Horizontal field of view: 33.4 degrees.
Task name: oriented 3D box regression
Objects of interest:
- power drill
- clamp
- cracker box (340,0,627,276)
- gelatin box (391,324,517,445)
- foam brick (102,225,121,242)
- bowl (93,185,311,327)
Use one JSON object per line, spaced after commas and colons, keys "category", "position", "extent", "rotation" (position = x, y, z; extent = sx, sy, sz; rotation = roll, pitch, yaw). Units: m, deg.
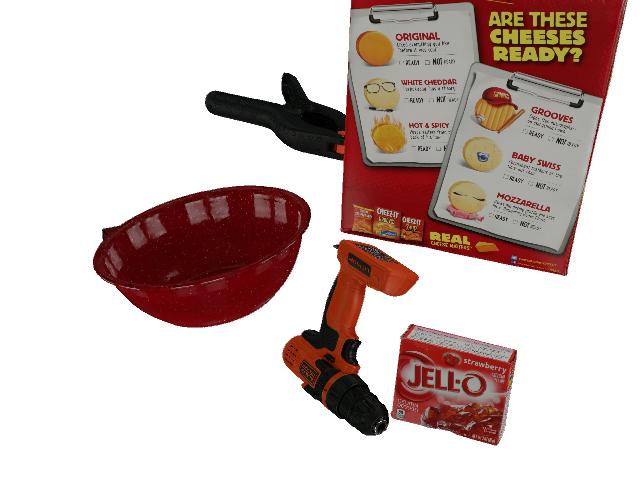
{"category": "power drill", "position": [0.041, 0.107, 1.220], "extent": [0.057, 0.188, 0.185], "rotation": [13, 16, -42]}
{"category": "clamp", "position": [-0.036, -0.126, 1.101], "extent": [0.120, 0.039, 0.172], "rotation": [-20, 38, -28]}
{"category": "cracker box", "position": [0.103, -0.091, 0.705], "extent": [0.164, 0.214, 0.072], "rotation": [11, 39, 12]}
{"category": "gelatin box", "position": [0.103, 0.112, 0.832], "extent": [0.089, 0.073, 0.030], "rotation": [13, 23, 18]}
{"category": "foam brick", "position": [-0.172, 0.013, 1.063], "extent": [0.078, 0.051, 0.053], "rotation": [-12, 23, -29]}
{"category": "bowl", "position": [-0.081, 0.017, 0.784], "extent": [0.162, 0.055, 0.162], "rotation": [-11, 25, 5]}
